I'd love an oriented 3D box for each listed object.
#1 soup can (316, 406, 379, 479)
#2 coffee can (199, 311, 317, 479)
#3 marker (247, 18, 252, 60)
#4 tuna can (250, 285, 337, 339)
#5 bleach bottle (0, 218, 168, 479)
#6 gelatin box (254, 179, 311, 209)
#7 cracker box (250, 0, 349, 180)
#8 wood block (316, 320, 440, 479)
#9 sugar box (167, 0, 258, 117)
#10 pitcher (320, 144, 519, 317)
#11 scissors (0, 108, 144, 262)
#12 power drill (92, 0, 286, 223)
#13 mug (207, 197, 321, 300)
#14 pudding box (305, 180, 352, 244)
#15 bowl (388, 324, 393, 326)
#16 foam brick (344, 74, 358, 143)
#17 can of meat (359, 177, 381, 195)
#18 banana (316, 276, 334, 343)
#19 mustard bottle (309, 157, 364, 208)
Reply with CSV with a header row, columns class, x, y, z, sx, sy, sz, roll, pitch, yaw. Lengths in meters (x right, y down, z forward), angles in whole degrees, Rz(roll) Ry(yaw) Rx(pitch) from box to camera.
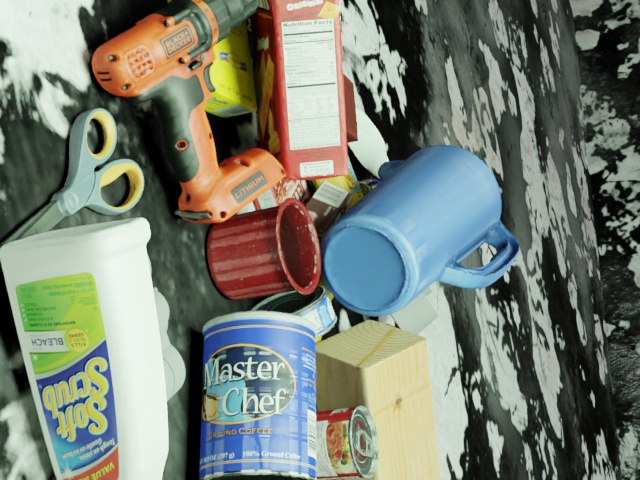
class,x,y,z,sx,sy,sz,roll,pitch,yaw
soup can,-0.003,0.200,1.029,0.068,0.102,0.068,-11,90,-67
coffee can,-0.054,0.144,0.935,0.102,0.103,0.140,38,46,-57
marker,-0.078,-0.240,1.156,0.020,0.020,0.121,-1,81,-67
tuna can,-0.029,0.076,1.046,0.034,0.086,0.086,71,24,-15
bleach bottle,-0.144,0.116,0.731,0.068,0.103,0.251,-27,108,-65
gelatin box,-0.041,-0.050,1.145,0.089,0.030,0.073,-55,131,-58
cracker box,-0.027,-0.178,1.046,0.164,0.072,0.214,-128,-148,-70
wood block,0.061,0.201,1.114,0.090,0.090,0.206,-21,112,-36
sugar box,-0.108,-0.215,1.043,0.093,0.048,0.176,14,68,-65
pitcher,0.105,-0.005,1.132,0.242,0.149,0.145,-36,112,-57
scissors,-0.193,-0.048,0.806,0.201,0.016,0.096,-26,104,-66
power drill,-0.097,-0.124,0.946,0.184,0.057,0.187,-38,118,-34
mug,-0.050,0.013,1.028,0.117,0.082,0.093,10,71,-65
pudding box,-0.007,0.001,1.136,0.113,0.039,0.090,-53,164,-57
bowl,0.068,0.183,1.262,0.161,0.055,0.162,-11,90,-67
foam brick,0.010,-0.158,1.284,0.051,0.053,0.078,24,60,-63
can of meat,0.056,-0.025,1.327,0.083,0.057,0.102,-26,105,-69
banana,-0.007,0.083,1.163,0.197,0.037,0.069,-75,163,-45
mustard bottle,0.023,-0.051,1.235,0.096,0.058,0.191,-29,97,-79
